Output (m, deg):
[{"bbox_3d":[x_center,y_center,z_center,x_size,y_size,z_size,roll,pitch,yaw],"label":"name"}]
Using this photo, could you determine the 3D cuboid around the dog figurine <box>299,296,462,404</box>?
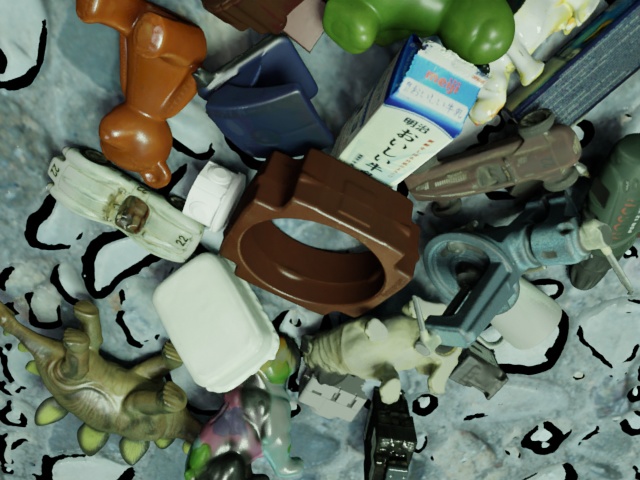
[{"bbox_3d":[0.080,0.138,0.725,0.172,0.191,0.121,-1,84,-26],"label":"dog figurine"}]

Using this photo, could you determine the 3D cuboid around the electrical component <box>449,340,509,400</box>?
[{"bbox_3d":[0.199,0.163,0.753,0.119,0.075,0.047,29,111,-16],"label":"electrical component"}]

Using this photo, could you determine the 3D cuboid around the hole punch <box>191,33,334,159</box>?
[{"bbox_3d":[-0.054,-0.138,0.582,0.116,0.092,0.142,-28,153,10],"label":"hole punch"}]

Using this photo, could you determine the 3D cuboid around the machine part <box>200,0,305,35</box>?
[{"bbox_3d":[-0.042,-0.280,0.498,0.056,0.179,0.179,22,118,-44],"label":"machine part"}]

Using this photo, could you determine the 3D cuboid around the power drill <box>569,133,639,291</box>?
[{"bbox_3d":[0.414,-0.037,0.648,0.207,0.086,0.231,-10,135,8],"label":"power drill"}]

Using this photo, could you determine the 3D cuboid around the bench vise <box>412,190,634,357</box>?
[{"bbox_3d":[0.193,0.043,0.596,0.224,0.240,0.128,3,126,48],"label":"bench vise"}]

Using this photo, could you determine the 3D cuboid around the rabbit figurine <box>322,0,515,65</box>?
[{"bbox_3d":[0.111,-0.224,0.530,0.170,0.159,0.121,34,125,10],"label":"rabbit figurine"}]

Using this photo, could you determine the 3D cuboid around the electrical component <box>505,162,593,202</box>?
[{"bbox_3d":[0.278,-0.068,0.659,0.078,0.045,0.102,25,113,-12],"label":"electrical component"}]

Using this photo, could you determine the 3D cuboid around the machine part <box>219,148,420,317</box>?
[{"bbox_3d":[-0.001,-0.002,0.629,0.201,0.087,0.201,26,143,-13],"label":"machine part"}]

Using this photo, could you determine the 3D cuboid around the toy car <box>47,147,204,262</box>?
[{"bbox_3d":[-0.243,-0.043,0.673,0.201,0.056,0.073,30,112,-13],"label":"toy car"}]

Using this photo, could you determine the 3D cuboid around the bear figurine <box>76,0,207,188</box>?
[{"bbox_3d":[-0.204,-0.157,0.586,0.120,0.132,0.195,36,109,15],"label":"bear figurine"}]

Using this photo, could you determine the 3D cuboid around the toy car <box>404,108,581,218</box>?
[{"bbox_3d":[0.191,-0.079,0.619,0.202,0.053,0.089,-14,127,34],"label":"toy car"}]

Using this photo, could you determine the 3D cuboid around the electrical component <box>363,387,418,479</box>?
[{"bbox_3d":[0.100,0.304,0.788,0.058,0.134,0.114,6,117,-2],"label":"electrical component"}]

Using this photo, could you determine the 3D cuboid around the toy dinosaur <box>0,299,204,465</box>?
[{"bbox_3d":[-0.275,0.235,0.785,0.471,0.105,0.198,38,116,-16],"label":"toy dinosaur"}]

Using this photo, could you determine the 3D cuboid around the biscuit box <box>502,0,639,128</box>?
[{"bbox_3d":[0.303,-0.195,0.592,0.062,0.059,0.202,42,109,-16],"label":"biscuit box"}]

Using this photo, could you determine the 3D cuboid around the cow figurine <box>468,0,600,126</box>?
[{"bbox_3d":[0.202,-0.210,0.579,0.098,0.068,0.167,40,107,2],"label":"cow figurine"}]

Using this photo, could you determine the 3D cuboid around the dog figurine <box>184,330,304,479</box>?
[{"bbox_3d":[-0.107,0.223,0.739,0.191,0.109,0.219,-13,100,-29],"label":"dog figurine"}]

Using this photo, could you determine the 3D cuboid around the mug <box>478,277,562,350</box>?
[{"bbox_3d":[0.244,0.089,0.721,0.107,0.081,0.109,43,115,-6],"label":"mug"}]
